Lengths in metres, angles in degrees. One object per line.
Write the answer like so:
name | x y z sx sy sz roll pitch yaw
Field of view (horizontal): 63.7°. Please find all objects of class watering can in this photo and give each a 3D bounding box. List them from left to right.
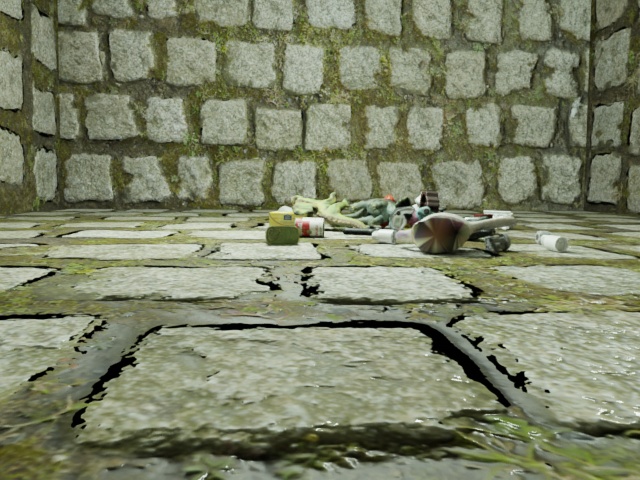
watering can | 0.380 -0.030 1.441 0.347 0.104 0.225 -8 4 14

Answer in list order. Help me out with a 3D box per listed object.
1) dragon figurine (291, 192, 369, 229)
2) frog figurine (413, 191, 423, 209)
dragon figurine | 0.006 -0.103 2.041 0.243 0.120 0.415 -3 21 -26
frog figurine | 0.485 -0.150 2.407 0.123 0.159 0.137 -1 5 -38
